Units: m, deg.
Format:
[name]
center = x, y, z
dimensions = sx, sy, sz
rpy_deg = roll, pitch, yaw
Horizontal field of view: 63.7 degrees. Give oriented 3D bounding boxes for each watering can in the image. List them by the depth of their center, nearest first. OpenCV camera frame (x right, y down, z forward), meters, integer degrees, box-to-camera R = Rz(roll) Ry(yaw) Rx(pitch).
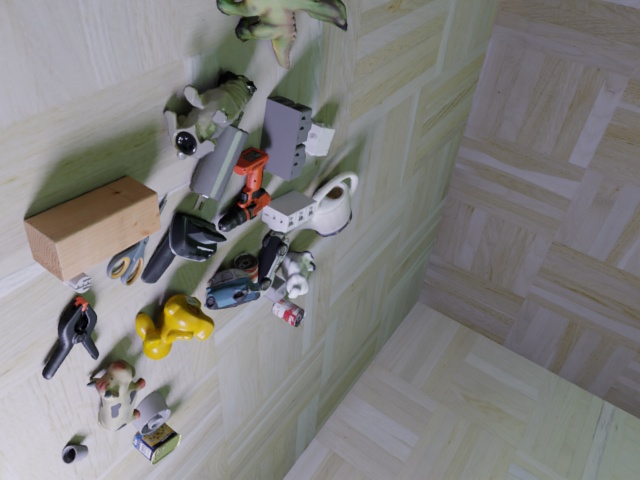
[watering can]
center = 0.005, -0.085, 1.699
dimensions = 0.351, 0.105, 0.219
rpy_deg = -43, 151, -18

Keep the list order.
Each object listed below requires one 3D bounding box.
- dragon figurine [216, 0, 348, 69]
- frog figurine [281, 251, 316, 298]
[dragon figurine]
center = -0.056, -0.448, 1.025
dimensions = 0.123, 0.244, 0.405
rpy_deg = -65, 155, -6
[frog figurine]
center = -0.084, 0.119, 1.669
dimensions = 0.134, 0.123, 0.163
rpy_deg = 113, 2, -56
